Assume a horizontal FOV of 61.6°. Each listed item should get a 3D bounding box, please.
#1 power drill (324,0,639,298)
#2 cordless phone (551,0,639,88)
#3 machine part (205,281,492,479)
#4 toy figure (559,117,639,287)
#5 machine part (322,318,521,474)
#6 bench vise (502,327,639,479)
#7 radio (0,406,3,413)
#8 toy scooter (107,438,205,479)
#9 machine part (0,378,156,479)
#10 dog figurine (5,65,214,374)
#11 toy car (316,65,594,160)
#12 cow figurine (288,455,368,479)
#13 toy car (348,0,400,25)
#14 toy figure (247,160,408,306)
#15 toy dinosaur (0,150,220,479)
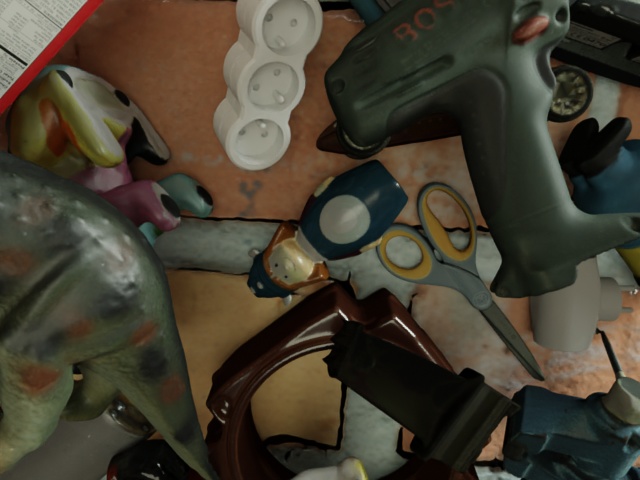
[{"bbox_3d":[0.134,-0.083,0.316,0.232,0.086,0.207,-26,95,7],"label":"power drill"},{"bbox_3d":[0.242,-0.216,0.393,0.147,0.089,0.184,19,89,-1],"label":"cordless phone"},{"bbox_3d":[0.020,0.155,0.450,0.201,0.087,0.201,-37,98,8],"label":"machine part"},{"bbox_3d":[0.259,-0.015,0.418,0.180,0.082,0.089,36,118,-12],"label":"toy figure"},{"bbox_3d":[0.065,0.107,0.379,0.139,0.039,0.084,35,104,-6],"label":"machine part"},{"bbox_3d":[0.258,0.215,0.427,0.241,0.129,0.223,21,108,15],"label":"bench vise"},{"bbox_3d":[-0.355,0.091,0.434,0.131,0.073,0.229,-16,101,26],"label":"radio"},{"bbox_3d":[-0.130,0.248,0.465,0.135,0.075,0.183,-34,117,16],"label":"toy scooter"},{"bbox_3d":[-0.223,0.185,0.465,0.243,0.079,0.079,-40,97,9],"label":"machine part"},{"bbox_3d":[-0.208,0.000,0.419,0.219,0.108,0.191,-38,98,10],"label":"dog figurine"},{"bbox_3d":[0.096,-0.096,0.403,0.202,0.089,0.053,-8,99,4],"label":"toy car"},{"bbox_3d":[0.007,0.247,0.388,0.098,0.068,0.167,-13,100,3],"label":"cow figurine"},{"bbox_3d":[0.064,-0.199,0.379,0.109,0.103,0.161,-27,96,7],"label":"toy car"},{"bbox_3d":[-0.002,-0.003,0.439,0.154,0.057,0.064,-39,64,9],"label":"toy figure"},{"bbox_3d":[-0.174,0.021,0.306,0.404,0.131,0.192,32,107,-34],"label":"toy dinosaur"}]
